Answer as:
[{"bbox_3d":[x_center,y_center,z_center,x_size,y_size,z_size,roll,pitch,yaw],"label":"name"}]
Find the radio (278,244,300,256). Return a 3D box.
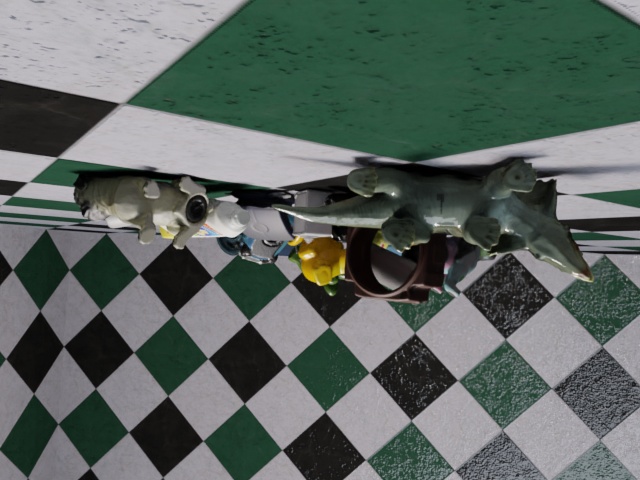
[{"bbox_3d":[-0.095,-0.010,1.570,0.229,0.073,0.131,3,152,-41],"label":"radio"}]

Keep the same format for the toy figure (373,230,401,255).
[{"bbox_3d":[0.156,-0.006,1.317,0.180,0.082,0.089,17,-151,-10],"label":"toy figure"}]

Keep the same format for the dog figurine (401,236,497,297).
[{"bbox_3d":[0.315,0.013,1.246,0.191,0.219,0.108,42,165,-10],"label":"dog figurine"}]

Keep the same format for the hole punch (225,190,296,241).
[{"bbox_3d":[-0.108,-0.049,1.044,0.142,0.092,0.115,6,175,21],"label":"hole punch"}]

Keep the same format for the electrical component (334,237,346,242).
[{"bbox_3d":[0.025,-0.030,1.424,0.048,0.074,0.119,0,180,36],"label":"electrical component"}]

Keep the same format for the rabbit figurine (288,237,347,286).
[{"bbox_3d":[-0.002,-0.004,1.215,0.122,0.173,0.162,-23,-157,-19],"label":"rabbit figurine"}]

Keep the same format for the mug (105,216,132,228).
[{"bbox_3d":[-0.340,-0.065,1.009,0.107,0.080,0.109,-6,173,-2],"label":"mug"}]

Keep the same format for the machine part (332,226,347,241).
[{"bbox_3d":[0.063,-0.038,1.249,0.139,0.084,0.039,-5,-147,29],"label":"machine part"}]

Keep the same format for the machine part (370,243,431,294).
[{"bbox_3d":[0.150,0.063,1.207,0.244,0.079,0.079,27,-166,40],"label":"machine part"}]

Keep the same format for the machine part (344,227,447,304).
[{"bbox_3d":[0.151,0.025,1.104,0.202,0.201,0.087,1,174,42],"label":"machine part"}]

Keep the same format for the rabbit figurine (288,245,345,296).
[{"bbox_3d":[0.013,0.055,1.386,0.159,0.121,0.170,46,180,0],"label":"rabbit figurine"}]

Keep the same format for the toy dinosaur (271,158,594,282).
[{"bbox_3d":[0.157,-0.041,0.721,0.405,0.131,0.192,8,179,16],"label":"toy dinosaur"}]

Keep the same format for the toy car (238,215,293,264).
[{"bbox_3d":[-0.117,-0.028,1.189,0.109,0.161,0.103,17,-147,-29],"label":"toy car"}]

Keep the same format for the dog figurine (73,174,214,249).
[{"bbox_3d":[-0.300,-0.068,0.914,0.191,0.121,0.172,18,-177,35],"label":"dog figurine"}]

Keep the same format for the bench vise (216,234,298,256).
[{"bbox_3d":[-0.187,-0.027,1.293,0.224,0.128,0.240,-3,179,35],"label":"bench vise"}]
